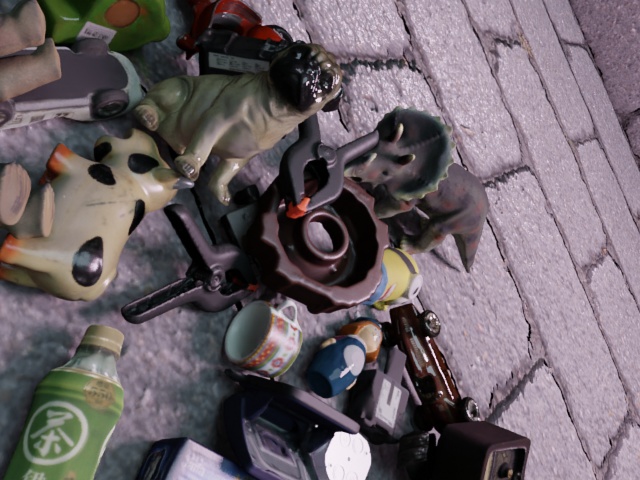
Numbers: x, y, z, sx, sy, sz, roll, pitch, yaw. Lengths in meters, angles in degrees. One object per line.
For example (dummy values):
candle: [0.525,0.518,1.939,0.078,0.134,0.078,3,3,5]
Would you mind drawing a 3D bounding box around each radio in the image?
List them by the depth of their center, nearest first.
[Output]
radio: [0.197,0.355,0.694,0.131,0.073,0.229,10,93,-43]

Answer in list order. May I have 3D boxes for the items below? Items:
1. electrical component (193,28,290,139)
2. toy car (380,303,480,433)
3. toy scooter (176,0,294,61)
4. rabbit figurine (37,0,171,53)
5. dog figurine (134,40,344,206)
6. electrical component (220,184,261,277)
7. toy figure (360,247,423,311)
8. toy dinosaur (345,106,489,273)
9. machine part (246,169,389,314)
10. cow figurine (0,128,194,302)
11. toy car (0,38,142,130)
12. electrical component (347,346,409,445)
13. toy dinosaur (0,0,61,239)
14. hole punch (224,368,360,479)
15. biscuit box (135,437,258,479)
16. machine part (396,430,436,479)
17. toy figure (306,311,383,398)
electrical component: [-0.089,-0.176,0.647,0.115,0.134,0.058,13,44,5]
toy car: [0.151,0.188,0.765,0.053,0.089,0.202,-28,95,-51]
toy scooter: [-0.117,-0.257,0.700,0.183,0.075,0.135,40,49,-22]
rabbit figurine: [-0.233,-0.300,0.579,0.159,0.121,0.170,-11,66,-50]
dog figurine: [-0.087,-0.157,0.580,0.172,0.190,0.121,48,2,14]
electrical component: [-0.079,-0.014,0.660,0.078,0.045,0.102,-31,95,-26]
toy figure: [0.072,0.048,0.754,0.180,0.082,0.089,7,66,-39]
toy dinosaur: [0.180,-0.064,0.826,0.404,0.192,0.131,27,58,-33]
machine part: [-0.001,-0.002,0.636,0.179,0.056,0.179,12,64,-27]
cow figurine: [-0.204,-0.031,0.514,0.127,0.085,0.195,30,52,-25]
toy car: [-0.270,-0.150,0.519,0.202,0.056,0.073,-21,87,-44]
electrical component: [0.078,0.203,0.718,0.074,0.048,0.119,37,51,-29]
toy dinosaur: [-0.298,-0.040,0.373,0.199,0.105,0.471,0,66,-10]
hole punch: [-0.040,0.202,0.560,0.142,0.116,0.092,36,69,-29]
biscuit box: [-0.082,0.262,0.527,0.202,0.063,0.059,40,50,-25]
machine part: [0.133,0.290,0.715,0.138,0.039,0.084,60,41,-54]
toy figure: [0.042,0.146,0.702,0.154,0.058,0.064,-35,128,-48]
